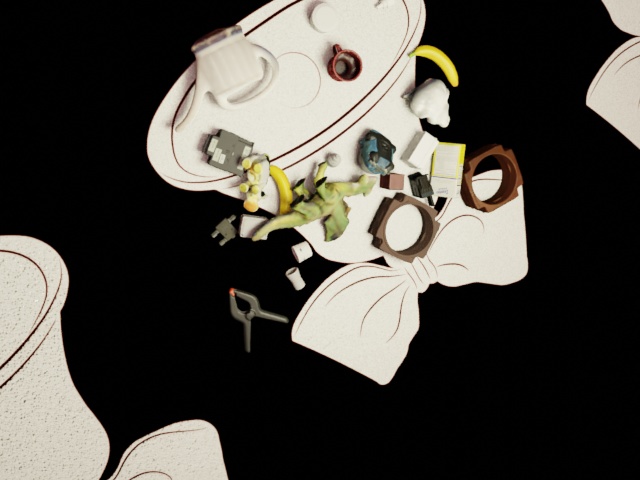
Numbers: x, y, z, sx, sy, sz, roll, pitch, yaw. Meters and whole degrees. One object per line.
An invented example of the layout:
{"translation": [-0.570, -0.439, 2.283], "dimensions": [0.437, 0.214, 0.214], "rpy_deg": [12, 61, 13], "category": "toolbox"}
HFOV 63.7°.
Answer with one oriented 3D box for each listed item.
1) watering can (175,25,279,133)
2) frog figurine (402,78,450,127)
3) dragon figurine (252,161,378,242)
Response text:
{"translation": [-0.286, -0.457, 1.436], "dimensions": [0.349, 0.104, 0.222], "rpy_deg": [-29, 105, -10], "category": "watering can"}
{"translation": [0.357, -0.423, 1.626], "dimensions": [0.139, 0.121, 0.159], "rpy_deg": [-39, 97, -26], "category": "frog figurine"}
{"translation": [0.005, -0.079, 1.578], "dimensions": [0.411, 0.124, 0.239], "rpy_deg": [-42, 125, -2], "category": "dragon figurine"}
